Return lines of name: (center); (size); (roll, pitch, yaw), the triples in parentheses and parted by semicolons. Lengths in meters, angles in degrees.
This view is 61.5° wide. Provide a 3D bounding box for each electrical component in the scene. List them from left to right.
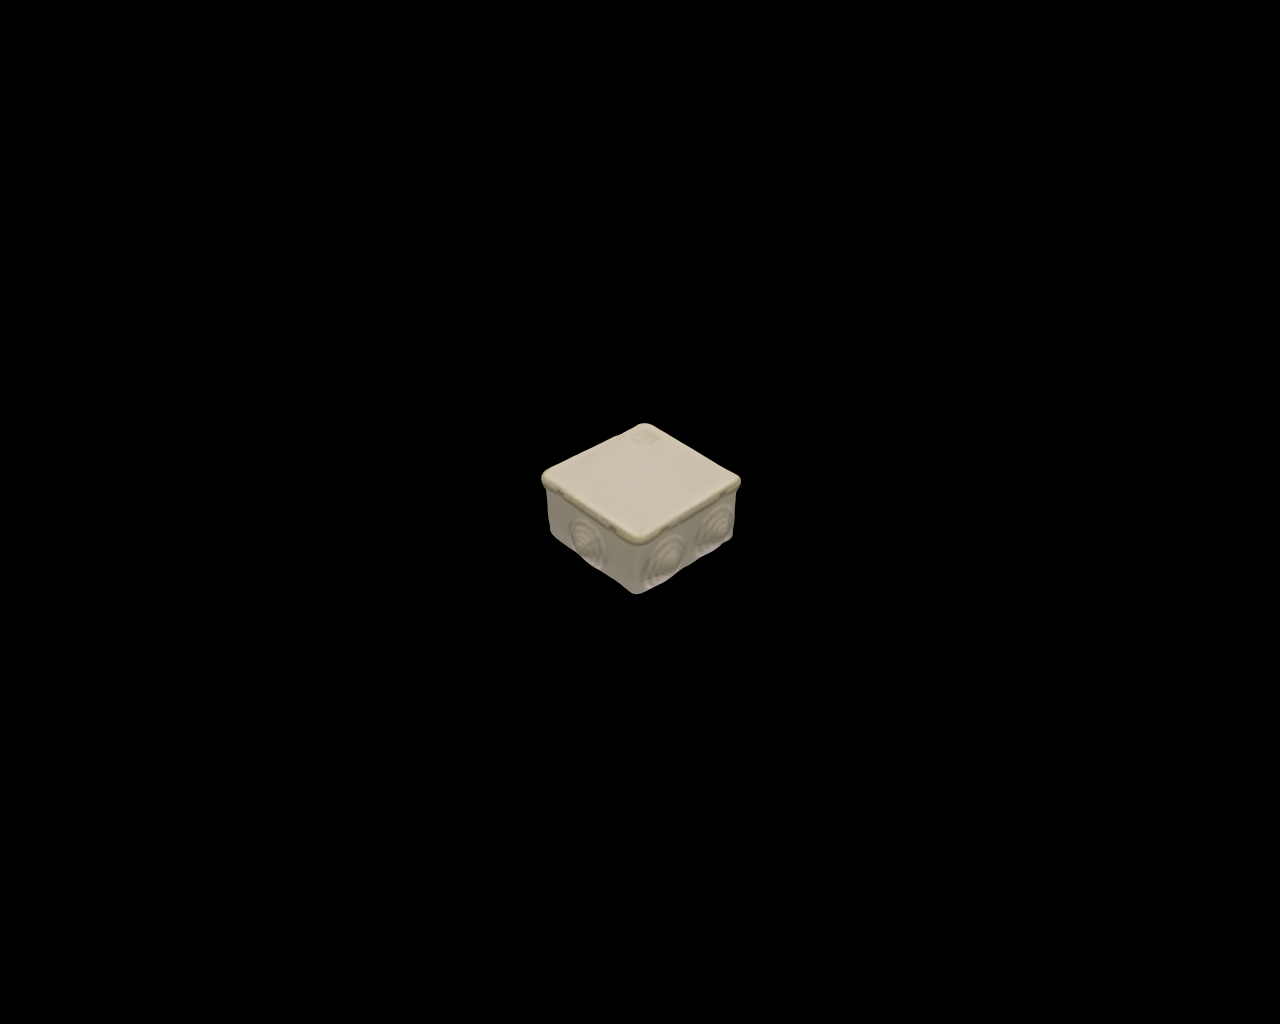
electrical component: (0.001, -0.003, 0.650); (0.100, 0.048, 0.100); (-29, 46, -33)
